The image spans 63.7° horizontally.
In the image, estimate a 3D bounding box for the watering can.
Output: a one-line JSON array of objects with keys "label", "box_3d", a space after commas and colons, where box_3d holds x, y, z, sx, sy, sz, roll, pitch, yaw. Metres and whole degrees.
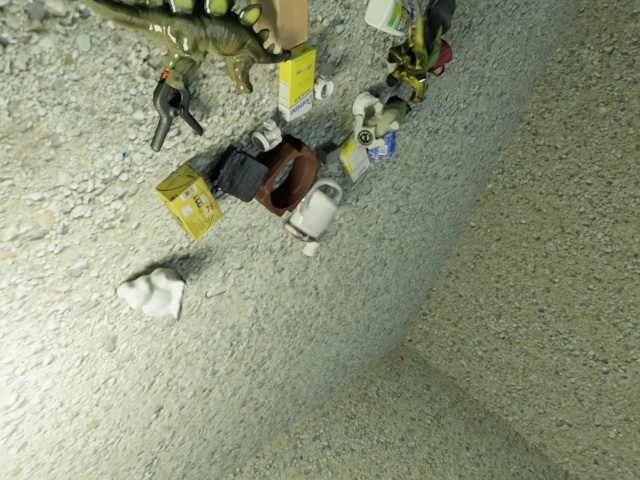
[{"label": "watering can", "box_3d": [0.005, -0.086, 1.700, 0.224, 0.105, 0.344, -54, 154, 2]}]

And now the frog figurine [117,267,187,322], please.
[{"label": "frog figurine", "box_3d": [-0.421, 0.130, 1.284, 0.159, 0.125, 0.134, 10, 129, -22]}]

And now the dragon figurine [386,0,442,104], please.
[{"label": "dragon figurine", "box_3d": [0.308, -0.575, 1.562, 0.248, 0.123, 0.400, -53, 157, -37]}]
